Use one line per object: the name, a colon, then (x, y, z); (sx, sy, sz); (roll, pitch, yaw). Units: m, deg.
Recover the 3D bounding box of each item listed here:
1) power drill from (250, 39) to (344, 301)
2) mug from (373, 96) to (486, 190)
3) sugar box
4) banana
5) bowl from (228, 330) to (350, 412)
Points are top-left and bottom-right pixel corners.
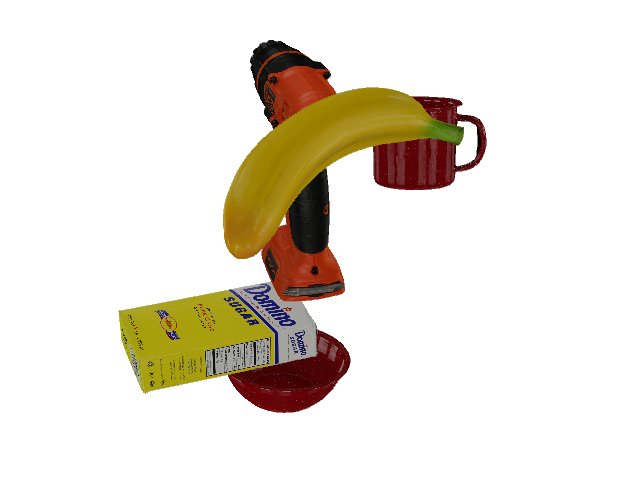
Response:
power drill: (-0.022, -0.059, 0.869); (0.057, 0.188, 0.184); (-7, 26, -10)
mug: (0.105, -0.096, 1.053); (0.117, 0.081, 0.093); (2, 15, 10)
sugar box: (-0.100, 0.090, 1.043); (0.176, 0.048, 0.093); (-13, 33, -17)
banana: (0.003, -0.052, 0.635); (0.070, 0.037, 0.197); (33, 46, 32)
bowl: (-0.045, 0.162, 1.301); (0.162, 0.055, 0.162); (3, 24, -1)
